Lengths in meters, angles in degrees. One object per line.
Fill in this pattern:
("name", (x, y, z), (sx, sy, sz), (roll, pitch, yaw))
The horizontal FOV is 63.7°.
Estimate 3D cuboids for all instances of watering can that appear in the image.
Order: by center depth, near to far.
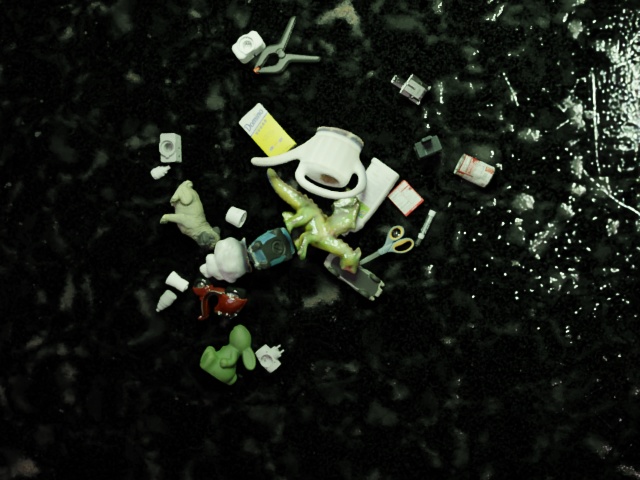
("watering can", (-0.013, -0.249, 1.553), (0.348, 0.102, 0.228), (22, 67, 7))

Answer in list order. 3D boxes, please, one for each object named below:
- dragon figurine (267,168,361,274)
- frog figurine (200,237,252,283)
("dragon figurine", (0.005, -0.079, 1.576), (0.242, 0.121, 0.414), (-22, 79, 3))
("frog figurine", (-0.300, 0.068, 1.609), (0.160, 0.124, 0.135), (-14, 109, -6))
